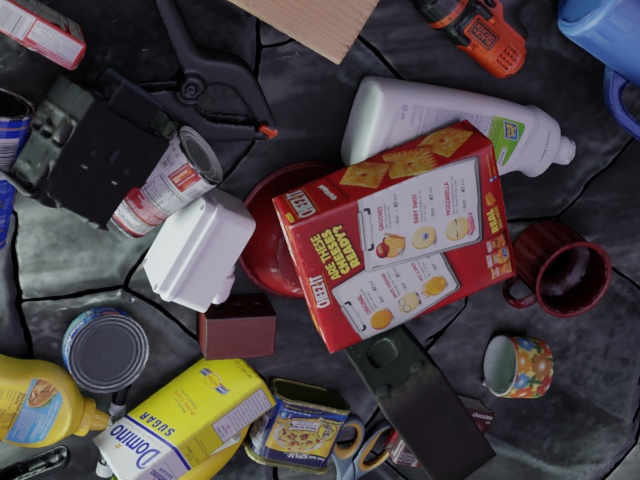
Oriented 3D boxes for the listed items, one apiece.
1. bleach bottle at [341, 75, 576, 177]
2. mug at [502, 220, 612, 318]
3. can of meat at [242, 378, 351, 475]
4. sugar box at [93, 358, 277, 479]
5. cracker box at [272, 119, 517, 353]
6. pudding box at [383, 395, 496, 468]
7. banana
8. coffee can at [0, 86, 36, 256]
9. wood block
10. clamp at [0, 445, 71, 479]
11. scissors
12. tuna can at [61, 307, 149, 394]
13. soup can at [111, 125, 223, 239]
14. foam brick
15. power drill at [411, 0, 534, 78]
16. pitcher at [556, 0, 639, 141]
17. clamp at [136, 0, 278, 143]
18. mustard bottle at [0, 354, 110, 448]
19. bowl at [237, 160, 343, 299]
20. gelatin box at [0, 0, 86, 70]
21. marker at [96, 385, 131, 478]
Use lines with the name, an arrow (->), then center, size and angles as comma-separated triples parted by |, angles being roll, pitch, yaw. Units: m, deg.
bleach bottle -> 0.154, -0.103, 1.117 | 0.250, 0.068, 0.103 | 7, 113, -23
mug -> 0.257, 0.035, 1.202 | 0.117, 0.081, 0.093 | -37, 119, 1
can of meat -> -0.025, 0.210, 1.210 | 0.102, 0.057, 0.084 | 16, 107, -24
sugar box -> -0.143, 0.190, 1.120 | 0.176, 0.093, 0.048 | -35, 127, -15
cracker box -> 0.078, -0.004, 1.065 | 0.213, 0.072, 0.164 | -22, 124, -7
pudding box -> 0.142, 0.227, 1.272 | 0.113, 0.039, 0.090 | 16, 109, -35
banana -> -0.138, 0.241, 1.199 | 0.198, 0.037, 0.069 | -37, 120, 2
coffee can -> -0.322, -0.064, 0.961 | 0.102, 0.103, 0.140 | 10, 110, -22
wood block -> -0.053, -0.255, 0.964 | 0.205, 0.090, 0.091 | 27, 105, -26
clamp -> -0.336, 0.254, 1.116 | 0.120, 0.039, 0.172 | 18, 131, -17
scissors -> 0.015, 0.287, 1.280 | 0.096, 0.016, 0.202 | 37, 98, -30
tuna can -> -0.223, 0.113, 1.104 | 0.086, 0.034, 0.086 | -8, 108, -26
soup can -> -0.152, -0.055, 1.024 | 0.102, 0.068, 0.068 | -32, 121, 17
foam brick -> -0.089, 0.092, 1.136 | 0.078, 0.053, 0.051 | -2, 114, -17
power drill -> 0.178, -0.276, 1.047 | 0.184, 0.057, 0.188 | 35, 103, -31
pitcher -> 0.361, -0.196, 1.104 | 0.242, 0.145, 0.149 | 25, 66, -22
clamp -> -0.125, -0.159, 1.013 | 0.209, 0.036, 0.165 | 20, 116, -25
mustard bottle -> -0.309, 0.165, 1.098 | 0.191, 0.058, 0.096 | 20, 108, -24
bowl -> -0.007, 0.001, 1.119 | 0.162, 0.055, 0.162 | -7, 116, -14
gelatin box -> -0.252, -0.190, 0.941 | 0.089, 0.073, 0.030 | 29, 103, -28
marker -> -0.225, 0.205, 1.165 | 0.020, 0.020, 0.121 | 7, 112, -20
